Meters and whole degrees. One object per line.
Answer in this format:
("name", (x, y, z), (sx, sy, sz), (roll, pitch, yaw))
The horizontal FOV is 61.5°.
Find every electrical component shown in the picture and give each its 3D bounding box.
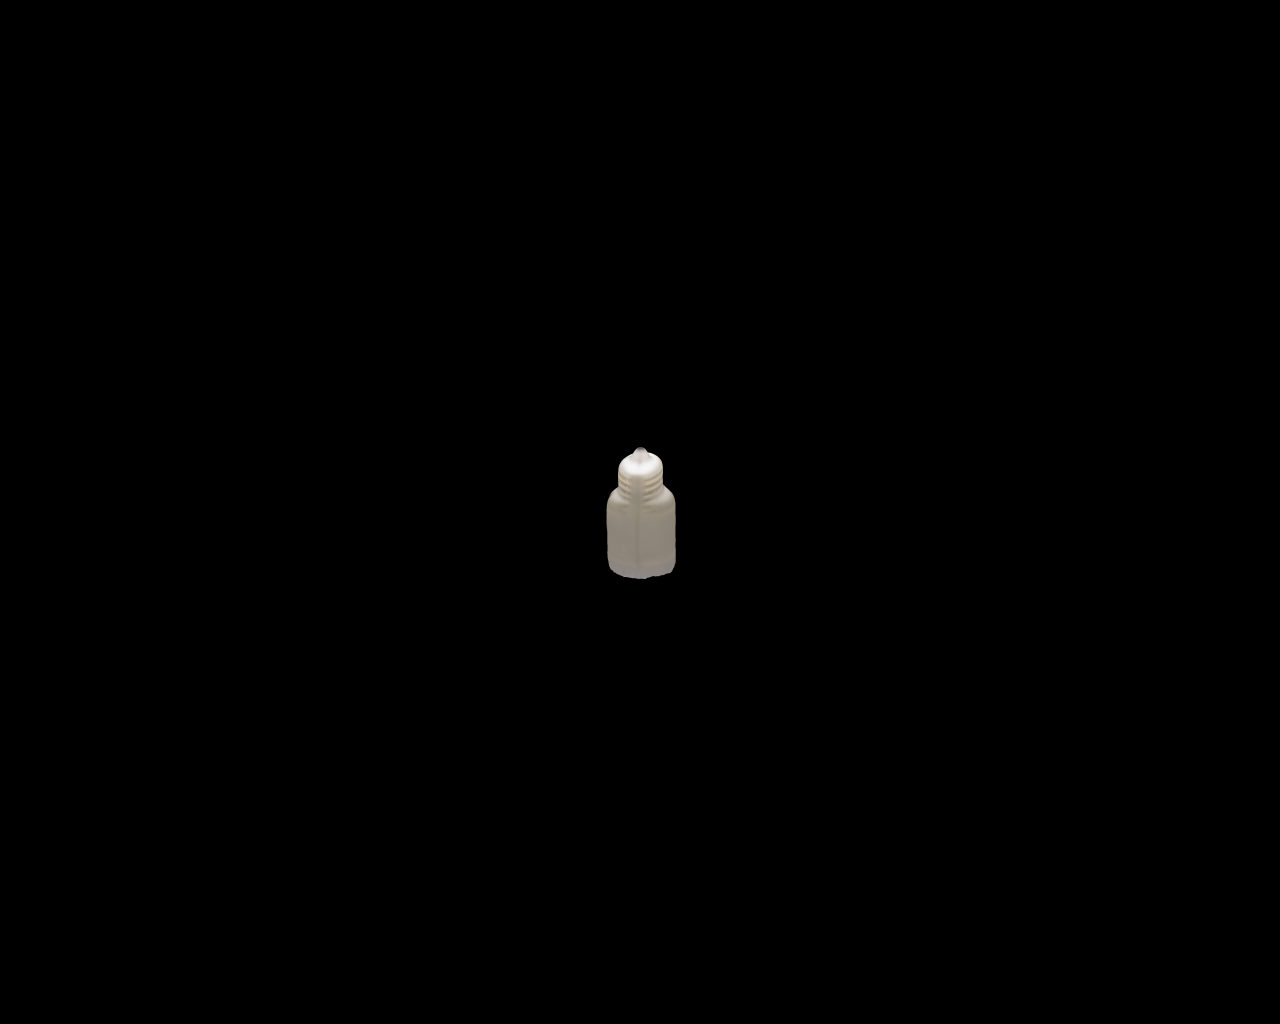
("electrical component", (0.001, -0.003, 0.650), (0.043, 0.080, 0.043), (0, 24, 0))
